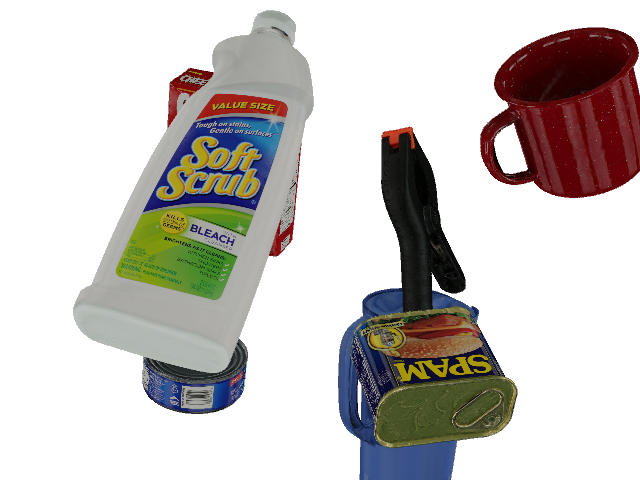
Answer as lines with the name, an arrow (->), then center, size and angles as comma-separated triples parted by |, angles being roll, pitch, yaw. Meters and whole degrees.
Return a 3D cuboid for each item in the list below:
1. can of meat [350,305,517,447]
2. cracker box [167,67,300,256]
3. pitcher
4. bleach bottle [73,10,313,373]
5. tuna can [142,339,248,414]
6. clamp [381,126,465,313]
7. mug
can of meat -> 0.078, 0.096, 0.769 | 0.102, 0.057, 0.084 | -5, 36, -12
cracker box -> -0.114, -0.098, 1.376 | 0.164, 0.214, 0.072 | 13, 29, 14
pitcher -> 0.098, 0.185, 1.244 | 0.149, 0.243, 0.145 | 6, 14, 7
bleach bottle -> -0.070, -0.046, 0.694 | 0.102, 0.250, 0.068 | 16, -25, -1
tuna can -> -0.103, 0.105, 0.875 | 0.086, 0.034, 0.086 | 5, 26, -3
clamp -> 0.082, -0.008, 0.919 | 0.039, 0.171, 0.120 | -14, 18, 22
mug -> 0.160, -0.077, 0.707 | 0.117, 0.081, 0.093 | -29, 33, -7
